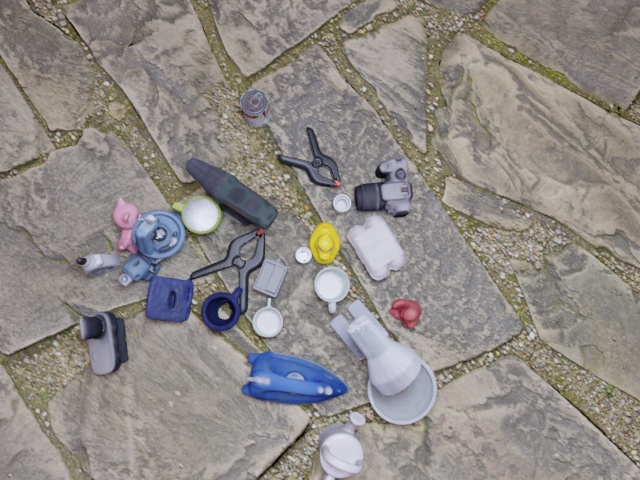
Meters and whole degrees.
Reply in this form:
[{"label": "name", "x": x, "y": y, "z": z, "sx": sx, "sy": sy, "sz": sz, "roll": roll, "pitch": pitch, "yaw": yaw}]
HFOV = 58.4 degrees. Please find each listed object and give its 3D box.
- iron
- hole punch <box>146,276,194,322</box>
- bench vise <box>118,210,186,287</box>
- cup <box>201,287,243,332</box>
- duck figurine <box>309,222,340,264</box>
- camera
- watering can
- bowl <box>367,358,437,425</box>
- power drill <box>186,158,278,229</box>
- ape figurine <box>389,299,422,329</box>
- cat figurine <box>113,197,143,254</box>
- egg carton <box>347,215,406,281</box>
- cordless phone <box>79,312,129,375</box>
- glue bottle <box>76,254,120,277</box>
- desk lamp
[{"label": "iron", "x": -0.052, "y": 0.336, "z": 1.338, "sx": 0.258, "sy": 0.141, "sz": 0.119, "roll": 9, "pitch": 83, "yaw": -1}, {"label": "hole punch", "x": -0.358, "y": 0.140, "z": 1.374, "sx": 0.101, "sy": 0.091, "sz": 0.109, "roll": 6, "pitch": 83, "yaw": -1}, {"label": "bench vise", "x": -0.389, "y": 0.019, "z": 1.322, "sx": 0.121, "sy": 0.219, "sz": 0.207, "roll": 18, "pitch": 83, "yaw": 0}, {"label": "cup", "x": -0.224, "y": 0.161, "z": 1.375, "sx": 0.091, "sy": 0.095, "sz": 0.118, "roll": 39, "pitch": 83, "yaw": 3}, {"label": "duck figurine", "x": 0.013, "y": 0.005, "z": 1.408, "sx": 0.077, "sy": 0.086, "sz": 0.104, "roll": 3, "pitch": 83, "yaw": -2}, {"label": "camera", "x": 0.155, "y": -0.128, "z": 1.422, "sx": 0.137, "sy": 0.101, "sz": 0.143, "roll": -5, "pitch": 83, "yaw": -3}, {"label": "watering can", "x": 0.049, "y": 0.477, "z": 1.299, "sx": 0.101, "sy": 0.194, "sz": 0.173, "roll": 3, "pitch": 83, "yaw": -2}, {"label": "bowl", "x": 0.193, "y": 0.354, "z": 1.379, "sx": 0.167, "sy": 0.074, "sz": 0.167, "roll": 0, "pitch": 83, "yaw": -2}, {"label": "power drill", "x": -0.203, "y": -0.100, "z": 1.350, "sx": 0.229, "sy": 0.208, "sz": 0.076, "roll": 32, "pitch": 83, "yaw": 2}, {"label": "ape figurine", "x": 0.214, "y": 0.178, "z": 1.392, "sx": 0.076, "sy": 0.092, "sz": 0.078, "roll": -14, "pitch": 84, "yaw": -4}, {"label": "cat figurine", "x": -0.463, "y": -0.034, "z": 1.377, "sx": 0.067, "sy": 0.117, "sz": 0.128, "roll": 8, "pitch": 83, "yaw": -1}, {"label": "egg carton", "x": 0.142, "y": 0.018, "z": 1.420, "sx": 0.107, "sy": 0.069, "sz": 0.150, "roll": -32, "pitch": 85, "yaw": -5}, {"label": "cordless phone", "x": -0.512, "y": 0.238, "z": 1.309, "sx": 0.094, "sy": 0.185, "sz": 0.147, "roll": -13, "pitch": 84, "yaw": -3}, {"label": "glue bottle", "x": -0.528, "y": 0.055, "z": 1.336, "sx": 0.078, "sy": 0.173, "sz": 0.037, "roll": -23, "pitch": 84, "yaw": -4}, {"label": "desk lamp", "x": 0.122, "y": 0.244, "z": 1.320, "sx": 0.118, "sy": 0.213, "sz": 0.203, "roll": -41, "pitch": 86, "yaw": -6}]
